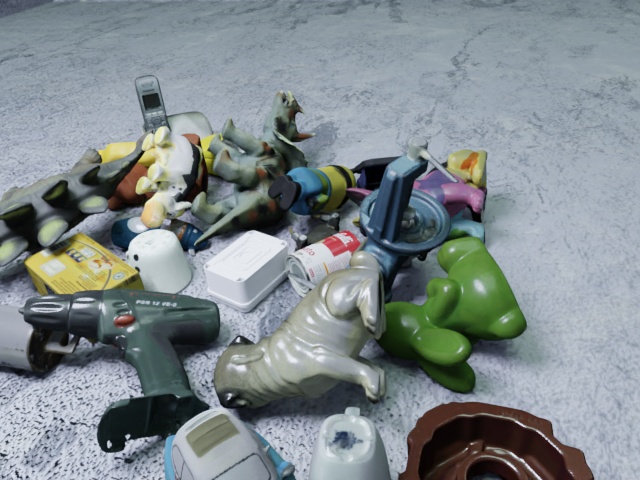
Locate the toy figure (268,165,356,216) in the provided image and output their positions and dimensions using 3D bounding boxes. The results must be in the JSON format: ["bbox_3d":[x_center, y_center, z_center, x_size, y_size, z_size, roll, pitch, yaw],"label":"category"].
[{"bbox_3d":[-0.005,-0.084,0.899,0.089,0.082,0.180,-30,-13,29],"label":"toy figure"}]

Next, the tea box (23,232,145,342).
[{"bbox_3d":[-0.336,0.062,0.773,0.170,0.068,0.098,27,47,36],"label":"tea box"}]

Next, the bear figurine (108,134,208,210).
[{"bbox_3d":[-0.310,-0.119,0.985,0.196,0.131,0.120,6,63,3],"label":"bear figurine"}]

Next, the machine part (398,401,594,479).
[{"bbox_3d":[0.157,0.230,0.490,0.179,0.055,0.179,-3,33,2],"label":"machine part"}]

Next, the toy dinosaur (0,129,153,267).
[{"bbox_3d":[-0.445,-0.035,0.828,0.471,0.105,0.199,-41,22,-17],"label":"toy dinosaur"}]

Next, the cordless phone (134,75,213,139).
[{"bbox_3d":[-0.313,-0.265,1.146,0.147,0.184,0.089,-16,32,-17],"label":"cordless phone"}]

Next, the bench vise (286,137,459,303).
[{"bbox_3d":[0.086,-0.016,0.677,0.224,0.240,0.129,-29,56,-30],"label":"bench vise"}]

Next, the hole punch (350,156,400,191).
[{"bbox_3d":[0.124,-0.101,0.963,0.142,0.092,0.116,-9,5,-4],"label":"hole punch"}]

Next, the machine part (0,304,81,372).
[{"bbox_3d":[-0.419,0.121,0.691,0.243,0.079,0.079,6,36,13],"label":"machine part"}]

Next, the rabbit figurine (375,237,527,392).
[{"bbox_3d":[0.149,0.104,0.652,0.170,0.121,0.159,-22,41,6],"label":"rabbit figurine"}]

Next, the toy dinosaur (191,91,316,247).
[{"bbox_3d":[-0.107,-0.098,0.936,0.192,0.131,0.405,23,46,-20],"label":"toy dinosaur"}]

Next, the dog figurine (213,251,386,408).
[{"bbox_3d":[-0.025,0.100,0.593,0.191,0.121,0.172,0,68,12],"label":"dog figurine"}]

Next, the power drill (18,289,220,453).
[{"bbox_3d":[-0.222,0.135,0.619,0.232,0.085,0.207,1,28,-26],"label":"power drill"}]

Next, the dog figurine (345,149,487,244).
[{"bbox_3d":[0.156,-0.066,0.867,0.219,0.108,0.191,3,50,16],"label":"dog figurine"}]

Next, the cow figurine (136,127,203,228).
[{"bbox_3d":[-0.236,-0.089,0.859,0.068,0.098,0.167,-19,62,42],"label":"cow figurine"}]

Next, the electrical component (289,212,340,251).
[{"bbox_3d":[0.000,-0.003,0.852,0.102,0.045,0.078,-30,41,-32],"label":"electrical component"}]

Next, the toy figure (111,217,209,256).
[{"bbox_3d":[-0.261,-0.007,0.880,0.155,0.057,0.064,1,74,5],"label":"toy figure"}]

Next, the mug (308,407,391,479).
[{"bbox_3d":[0.030,0.203,0.496,0.081,0.107,0.109,6,38,12],"label":"mug"}]

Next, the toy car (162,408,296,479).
[{"bbox_3d":[-0.087,0.212,0.501,0.109,0.102,0.162,-23,41,-27],"label":"toy car"}]
